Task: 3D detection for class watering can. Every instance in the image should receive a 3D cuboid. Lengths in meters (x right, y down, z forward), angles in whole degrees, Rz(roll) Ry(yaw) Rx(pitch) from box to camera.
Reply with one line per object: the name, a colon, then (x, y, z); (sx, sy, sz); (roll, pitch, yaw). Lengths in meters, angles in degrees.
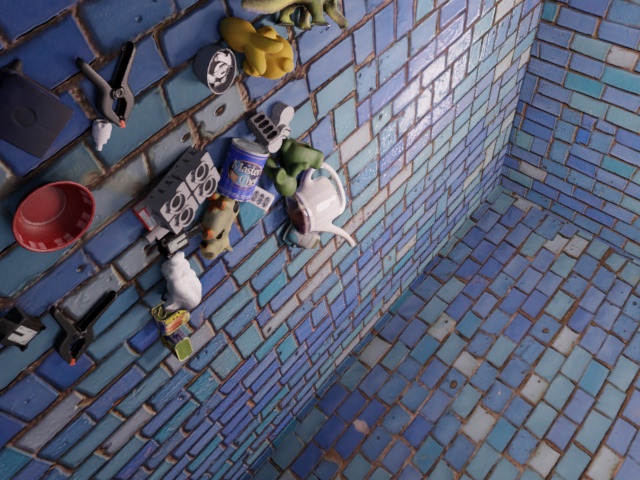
watering can: (0.005, -0.087, 1.724); (0.227, 0.104, 0.342); (-31, 115, -28)

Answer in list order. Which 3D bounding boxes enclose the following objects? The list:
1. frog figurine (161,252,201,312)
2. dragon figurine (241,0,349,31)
frog figurine: (-0.374, 0.108, 1.402); (0.139, 0.122, 0.158); (-81, -172, -76)
dragon figurine: (-0.026, -0.626, 1.213); (0.413, 0.123, 0.240); (-16, 116, -54)
